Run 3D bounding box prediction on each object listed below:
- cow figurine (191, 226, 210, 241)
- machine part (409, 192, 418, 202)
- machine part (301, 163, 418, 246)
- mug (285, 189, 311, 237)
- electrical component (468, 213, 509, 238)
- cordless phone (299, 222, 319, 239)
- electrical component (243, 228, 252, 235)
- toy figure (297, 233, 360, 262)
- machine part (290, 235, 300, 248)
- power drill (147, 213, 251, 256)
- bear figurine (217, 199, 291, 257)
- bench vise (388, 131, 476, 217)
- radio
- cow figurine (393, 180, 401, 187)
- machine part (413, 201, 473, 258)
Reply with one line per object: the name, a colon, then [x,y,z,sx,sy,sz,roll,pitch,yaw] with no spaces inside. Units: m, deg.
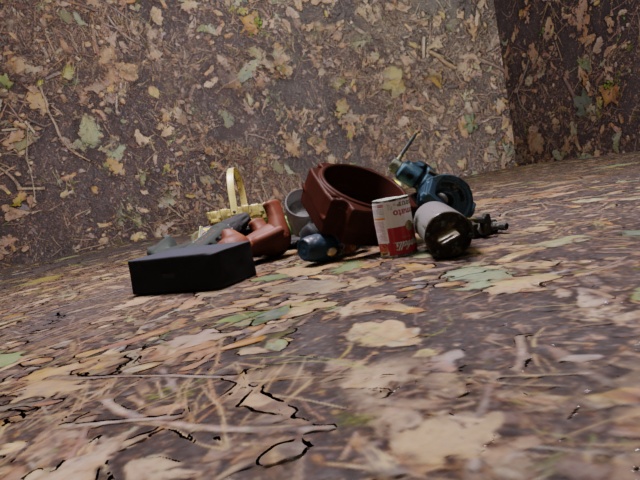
cow figurine: [-0.263,-0.006,1.505,0.195,0.085,0.127,-5,-7,-9]
machine part: [0.234,-0.083,1.369,0.179,0.056,0.179,-16,-5,-1]
machine part: [0.078,-0.076,1.078,0.201,0.087,0.202,3,31,-25]
mug: [-0.030,-0.059,1.235,0.109,0.081,0.107,-21,-28,-19]
electrical component: [0.288,-0.029,1.002,0.078,0.045,0.102,-14,7,-21]
cordless phone: [-0.003,-0.003,1.197,0.184,0.088,0.146,-20,-2,44]
electrical component: [-0.170,-0.001,1.377,0.048,0.074,0.119,-10,10,4]
toy figure: [0.028,0.008,1.052,0.154,0.064,0.057,-9,-33,-36]
machine part: [-0.068,-0.001,1.387,0.084,0.039,0.139,-14,6,21]
power drill: [-0.292,0.014,1.275,0.207,0.085,0.232,-5,28,28]
bear figurine: [-0.164,-0.003,1.195,0.196,0.132,0.120,-11,-26,-39]
bench vise: [0.243,-0.105,1.168,0.129,0.223,0.240,-45,3,22]
radio: [-0.246,0.053,1.042,0.230,0.073,0.131,-5,7,30]
cow figurine: [0.156,-0.057,1.234,0.068,0.098,0.167,-1,45,-1]
machine part: [0.205,-0.022,0.911,0.079,0.079,0.243,-10,7,5]
